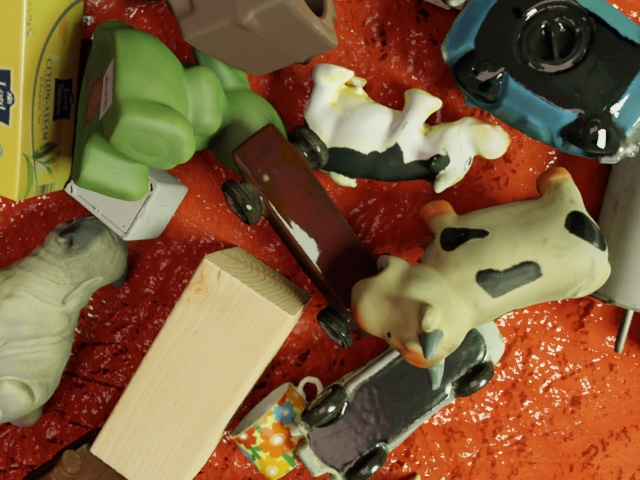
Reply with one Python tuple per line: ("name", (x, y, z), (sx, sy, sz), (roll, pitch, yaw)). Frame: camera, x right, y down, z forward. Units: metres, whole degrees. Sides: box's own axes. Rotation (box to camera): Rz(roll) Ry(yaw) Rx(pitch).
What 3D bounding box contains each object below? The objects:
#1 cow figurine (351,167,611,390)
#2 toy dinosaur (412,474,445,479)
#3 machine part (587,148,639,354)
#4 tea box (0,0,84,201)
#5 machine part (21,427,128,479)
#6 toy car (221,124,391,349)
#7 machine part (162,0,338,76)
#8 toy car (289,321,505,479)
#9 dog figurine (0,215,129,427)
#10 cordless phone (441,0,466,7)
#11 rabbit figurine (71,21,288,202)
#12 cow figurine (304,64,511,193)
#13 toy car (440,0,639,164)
("cow figurine", (0.118, 0.030, 0.408), (0.195, 0.085, 0.127), (-15, 50, 1))
("toy dinosaur", (-0.037, 0.328, 0.465), (0.405, 0.131, 0.192), (-18, 71, 9))
("machine part", (0.262, -0.030, 0.415), (0.079, 0.079, 0.243), (12, 96, 9))
("tea box", (-0.267, -0.130, 0.455), (0.098, 0.068, 0.169), (17, 109, 13))
("machine part", (-0.185, 0.255, 0.480), (0.056, 0.179, 0.179), (-35, 88, 9))
("toy car", (-0.001, -0.001, 0.445), (0.089, 0.053, 0.202), (-42, 110, -15))
("machine part", (-0.065, -0.234, 0.393), (0.087, 0.201, 0.201), (-15, 93, 16))
("toy car", (0.067, 0.128, 0.458), (0.202, 0.056, 0.073), (-36, 87, -5))
("dog figurine", (-0.255, 0.081, 0.520), (0.191, 0.121, 0.172), (-23, 125, -5))
("cordless phone", (0.042, -0.215, 0.331), (0.089, 0.146, 0.184), (3, 138, 42))
("rabbit figurine", (-0.107, -0.103, 0.455), (0.121, 0.170, 0.159), (-36, 55, 40))
("cow figurine", (0.066, -0.080, 0.451), (0.167, 0.068, 0.098), (22, 105, 11))
("toy car", (0.179, -0.125, 0.407), (0.162, 0.103, 0.109), (39, 99, 16))
